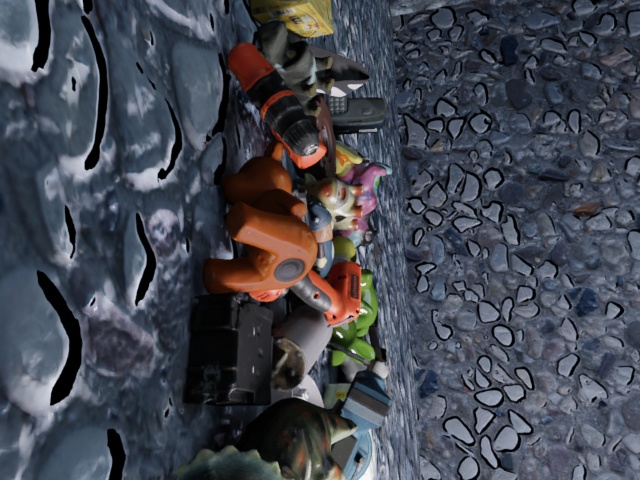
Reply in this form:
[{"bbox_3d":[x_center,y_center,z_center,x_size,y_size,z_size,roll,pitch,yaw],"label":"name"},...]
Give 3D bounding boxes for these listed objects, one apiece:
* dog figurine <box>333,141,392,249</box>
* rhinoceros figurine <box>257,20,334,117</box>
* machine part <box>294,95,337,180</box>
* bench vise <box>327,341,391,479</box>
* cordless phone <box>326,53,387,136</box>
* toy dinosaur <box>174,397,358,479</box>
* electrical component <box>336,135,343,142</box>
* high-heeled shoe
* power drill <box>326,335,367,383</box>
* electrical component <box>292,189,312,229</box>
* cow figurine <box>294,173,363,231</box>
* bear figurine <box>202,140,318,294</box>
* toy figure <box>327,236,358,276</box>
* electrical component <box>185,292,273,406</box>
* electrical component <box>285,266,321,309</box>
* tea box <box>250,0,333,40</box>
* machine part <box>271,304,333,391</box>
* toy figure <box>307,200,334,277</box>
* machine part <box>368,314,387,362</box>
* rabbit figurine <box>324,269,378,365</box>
[{"bbox_3d":[0.054,-0.086,1.173,0.219,0.192,0.108,-63,175,13],"label":"dog figurine"},{"bbox_3d":[-0.042,-0.263,0.823,0.073,0.112,0.190,-62,165,-6],"label":"rhinoceros figurine"},{"bbox_3d":[-0.008,-0.189,1.038,0.179,0.056,0.179,-6,90,-77],"label":"machine part"},{"bbox_3d":[0.037,0.302,0.880,0.240,0.129,0.223,109,-2,-68],"label":"bench vise"},{"bbox_3d":[0.078,-0.337,1.233,0.088,0.147,0.184,3,84,-83],"label":"cordless phone"},{"bbox_3d":[-0.040,0.247,0.574,0.405,0.131,0.192,-47,134,-66],"label":"toy dinosaur"},{"bbox_3d":[0.042,-0.227,1.313,0.063,0.021,0.094,14,71,-75],"label":"electrical component"},{"bbox_3d":[0.001,-0.309,0.934,0.248,0.145,0.086,16,69,-76],"label":"high-heeled shoe"},{"bbox_3d":[0.060,0.232,1.133,0.232,0.086,0.207,-80,166,-47],"label":"power drill"},{"bbox_3d":[-0.045,-0.020,0.855,0.075,0.048,0.119,-4,88,-75],"label":"electrical component"},{"bbox_3d":[0.018,-0.071,1.011,0.195,0.127,0.085,85,4,-78],"label":"cow figurine"},{"bbox_3d":[-0.079,-0.037,0.638,0.132,0.120,0.196,7,42,-35],"label":"bear figurine"},{"bbox_3d":[0.050,0.073,1.126,0.089,0.082,0.179,-96,166,-49],"label":"toy figure"},{"bbox_3d":[-0.092,0.126,0.598,0.134,0.058,0.115,46,43,-67],"label":"electrical component"},{"bbox_3d":[-0.029,0.075,0.897,0.102,0.045,0.078,-70,179,-54],"label":"electrical component"},{"bbox_3d":[-0.044,-0.385,0.885,0.169,0.098,0.068,-28,113,-76],"label":"tea box"},{"bbox_3d":[-0.035,0.149,0.773,0.243,0.079,0.079,-33,117,-75],"label":"machine part"},{"bbox_3d":[-0.004,-0.003,0.939,0.058,0.064,0.154,-29,138,-37],"label":"toy figure"},{"bbox_3d":[0.110,0.187,1.115,0.084,0.039,0.138,-94,172,-72],"label":"machine part"},{"bbox_3d":[0.035,0.148,0.959,0.170,0.121,0.159,-43,124,-66],"label":"rabbit figurine"}]
